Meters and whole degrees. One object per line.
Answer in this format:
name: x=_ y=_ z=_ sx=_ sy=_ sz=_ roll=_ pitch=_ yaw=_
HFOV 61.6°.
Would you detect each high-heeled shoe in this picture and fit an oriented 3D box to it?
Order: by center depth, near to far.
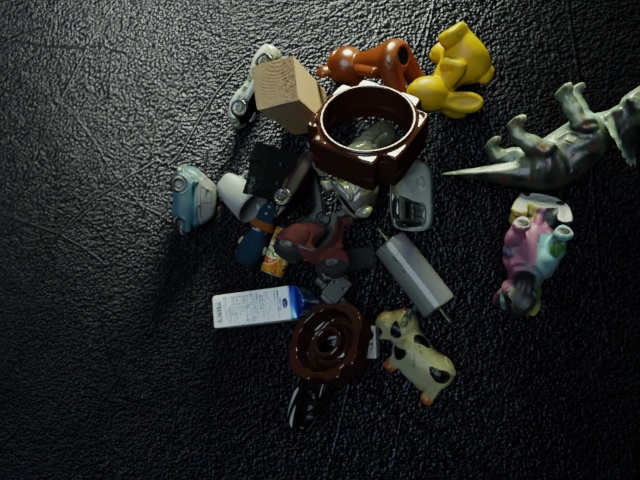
high-heeled shoe: x=0.002 y=0.277 z=1.107 sx=0.086 sy=0.145 sz=0.248 roll=24 pitch=100 yaw=2

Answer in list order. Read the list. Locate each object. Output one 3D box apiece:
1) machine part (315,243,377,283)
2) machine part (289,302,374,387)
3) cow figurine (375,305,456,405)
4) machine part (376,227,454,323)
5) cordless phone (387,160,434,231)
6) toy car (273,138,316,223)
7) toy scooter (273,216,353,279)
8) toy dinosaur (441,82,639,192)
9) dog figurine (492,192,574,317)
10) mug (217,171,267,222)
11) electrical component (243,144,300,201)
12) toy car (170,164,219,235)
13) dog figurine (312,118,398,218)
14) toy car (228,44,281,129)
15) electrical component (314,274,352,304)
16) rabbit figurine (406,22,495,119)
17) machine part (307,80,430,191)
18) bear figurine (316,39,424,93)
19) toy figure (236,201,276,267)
machine part: x=0.055 y=0.050 z=1.153 sx=0.139 sy=0.039 sz=0.084 roll=-15 pitch=105 yaw=12
machine part: x=0.021 y=0.210 z=1.082 sx=0.179 sy=0.056 sz=0.179 roll=-19 pitch=49 yaw=24
cow figurine: x=0.190 y=0.219 z=1.088 sx=0.195 sy=0.085 sz=0.127 roll=43 pitch=106 yaw=17
machine part: x=0.192 y=0.070 z=1.097 sx=0.079 sy=0.079 sz=0.243 roll=-38 pitch=78 yaw=12
cordless phone: x=0.166 y=-0.092 z=1.059 sx=0.089 sy=0.184 sz=0.146 roll=0 pitch=88 yaw=21
toy car: x=-0.044 y=-0.130 z=1.127 sx=0.053 sy=0.089 sz=0.202 roll=28 pitch=76 yaw=12
toy scooter: x=-0.002 y=-0.003 z=1.119 sx=0.184 sy=0.075 sz=0.135 roll=20 pitch=70 yaw=30
toy dinosaur: x=0.452 y=-0.168 z=1.015 sx=0.405 sy=0.131 sz=0.192 roll=-35 pitch=78 yaw=19
dog figurine: x=0.398 y=0.041 z=1.029 sx=0.109 sy=0.191 sz=0.219 roll=13 pitch=126 yaw=14
mug: x=-0.178 y=-0.113 z=1.220 sx=0.107 sy=0.080 sz=0.109 roll=40 pitch=104 yaw=24
electrical component: x=-0.092 y=-0.141 z=1.170 sx=0.058 sy=0.134 sz=0.114 roll=15 pitch=95 yaw=49
toy car: x=-0.286 y=-0.093 z=1.243 sx=0.103 sy=0.109 sz=0.161 roll=1 pitch=97 yaw=0
dog figurine: x=0.105 y=-0.147 z=1.095 sx=0.190 sy=0.121 sz=0.172 roll=-37 pitch=71 yaw=-5
toy car: x=-0.150 y=-0.346 z=1.225 sx=0.056 sy=0.073 sz=0.201 roll=32 pitch=97 yaw=12
electrical component: x=0.037 y=0.099 z=1.131 sx=0.094 sy=0.021 sz=0.063 roll=40 pitch=86 yaw=2
rabbit figurine: x=0.253 y=-0.316 z=1.079 sx=0.173 sy=0.122 sz=0.162 roll=-41 pitch=99 yaw=-9
machine part: x=0.092 y=-0.207 z=1.034 sx=0.201 sy=0.087 sz=0.201 roll=26 pitch=64 yaw=21
bear figurine: x=0.102 y=-0.353 z=1.139 sx=0.196 sy=0.120 sz=0.131 roll=0 pitch=132 yaw=42
toy figure: x=-0.140 y=-0.015 z=1.214 sx=0.064 sy=0.058 sz=0.154 roll=25 pitch=91 yaw=-26
